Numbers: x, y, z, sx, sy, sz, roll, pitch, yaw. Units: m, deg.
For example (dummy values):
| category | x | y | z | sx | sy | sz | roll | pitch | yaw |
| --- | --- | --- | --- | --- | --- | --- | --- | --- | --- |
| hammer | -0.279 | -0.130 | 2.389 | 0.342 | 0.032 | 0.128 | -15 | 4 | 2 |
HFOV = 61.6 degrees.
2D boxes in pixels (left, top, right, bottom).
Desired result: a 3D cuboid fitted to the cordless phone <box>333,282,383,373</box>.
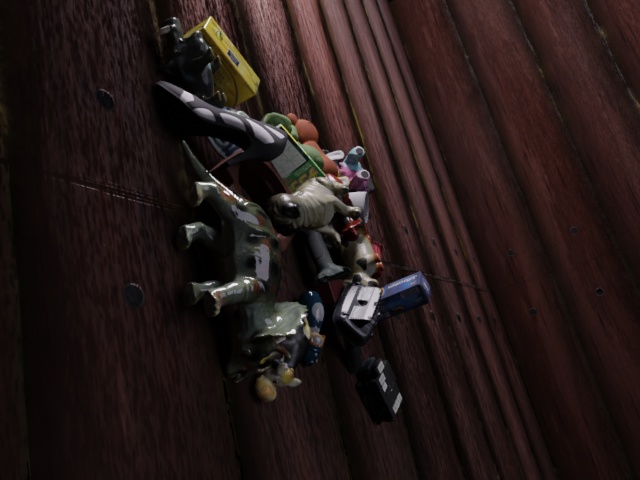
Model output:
| category | x | y | z | sx | sy | sz | roll | pitch | yaw |
| --- | --- | --- | --- | --- | --- | --- | --- | --- | --- |
| cordless phone | 0.092 | 0.204 | 1.229 | 0.147 | 0.089 | 0.184 | -60 | 151 | -49 |

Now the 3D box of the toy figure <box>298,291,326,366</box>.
| category | x | y | z | sx | sy | sz | roll | pitch | yaw |
| --- | --- | --- | --- | --- | --- | --- | --- | --- | --- |
| toy figure | -0.020 | 0.181 | 1.106 | 0.064 | 0.057 | 0.154 | 7 | 56 | -17 |

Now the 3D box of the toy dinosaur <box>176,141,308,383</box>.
| category | x | y | z | sx | sy | sz | roll | pitch | yaw |
| --- | --- | --- | --- | --- | --- | --- | --- | --- | --- |
| toy dinosaur | -0.126 | 0.023 | 0.889 | 0.192 | 0.131 | 0.405 | 6 | 69 | -39 |

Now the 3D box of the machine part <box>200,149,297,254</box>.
| category | x | y | z | sx | sy | sz | roll | pitch | yaw |
| --- | --- | --- | --- | --- | --- | --- | --- | --- | --- |
| machine part | -0.135 | -0.068 | 1.054 | 0.201 | 0.087 | 0.201 | 59 | 27 | -19 |

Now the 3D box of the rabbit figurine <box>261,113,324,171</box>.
| category | x | y | z | sx | sy | sz | roll | pitch | yaw |
| --- | --- | --- | --- | --- | --- | --- | --- | --- | --- |
| rabbit figurine | -0.075 | -0.198 | 1.226 | 0.170 | 0.121 | 0.159 | 29 | 2 | -17 |

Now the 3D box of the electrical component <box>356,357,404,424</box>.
| category | x | y | z | sx | sy | sz | roll | pitch | yaw |
| --- | --- | --- | --- | --- | --- | --- | --- | --- | --- |
| electrical component | 0.139 | 0.348 | 1.271 | 0.134 | 0.058 | 0.115 | 65 | 24 | -3 |

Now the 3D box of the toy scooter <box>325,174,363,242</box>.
| category | x | y | z | sx | sy | sz | roll | pitch | yaw |
| --- | --- | --- | --- | --- | --- | --- | --- | --- | --- |
| toy scooter | 0.050 | -0.065 | 1.254 | 0.183 | 0.075 | 0.135 | 62 | 2 | -21 |

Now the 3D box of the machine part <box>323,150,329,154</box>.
| category | x | y | z | sx | sy | sz | roll | pitch | yaw |
| --- | --- | --- | --- | --- | --- | --- | --- | --- | --- |
| machine part | -0.019 | -0.242 | 1.480 | 0.138 | 0.039 | 0.084 | 16 | 51 | -57 |

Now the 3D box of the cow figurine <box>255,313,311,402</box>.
| category | x | y | z | sx | sy | sz | roll | pitch | yaw |
| --- | --- | --- | --- | --- | --- | --- | --- | --- | --- |
| cow figurine | -0.061 | 0.206 | 0.954 | 0.068 | 0.098 | 0.167 | 56 | 27 | -37 |

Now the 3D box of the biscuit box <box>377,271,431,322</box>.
| category | x | y | z | sx | sy | sz | roll | pitch | yaw |
| --- | --- | --- | --- | --- | --- | --- | --- | --- | --- |
| biscuit box | 0.174 | 0.149 | 1.331 | 0.059 | 0.203 | 0.063 | 56 | 26 | -18 |

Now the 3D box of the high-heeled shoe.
| category | x | y | z | sx | sy | sz | roll | pitch | yaw |
| --- | --- | --- | --- | --- | --- | --- | --- | --- | --- |
| high-heeled shoe | -0.178 | -0.232 | 0.997 | 0.145 | 0.086 | 0.249 | -38 | 81 | -32 |

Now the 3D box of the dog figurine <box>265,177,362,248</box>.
| category | x | y | z | sx | sy | sz | roll | pitch | yaw |
| --- | --- | --- | --- | --- | --- | --- | --- | --- | --- |
| dog figurine | -0.038 | -0.077 | 1.056 | 0.190 | 0.121 | 0.173 | 14 | 21 | -39 |

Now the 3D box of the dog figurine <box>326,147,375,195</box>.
| category | x | y | z | sx | sy | sz | roll | pitch | yaw |
| --- | --- | --- | --- | --- | --- | --- | --- | --- | --- |
| dog figurine | 0.066 | -0.155 | 1.509 | 0.219 | 0.192 | 0.108 | 96 | -21 | -68 |

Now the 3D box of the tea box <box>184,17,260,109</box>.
| category | x | y | z | sx | sy | sz | roll | pitch | yaw |
| --- | --- | --- | --- | --- | --- | --- | --- | --- | --- |
| tea box | -0.216 | -0.363 | 1.129 | 0.169 | 0.098 | 0.068 | 47 | 32 | -33 |

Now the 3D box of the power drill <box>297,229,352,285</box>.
| category | x | y | z | sx | sy | sz | roll | pitch | yaw |
| --- | --- | --- | --- | --- | --- | --- | --- | --- | --- |
| power drill | -0.003 | -0.004 | 1.252 | 0.207 | 0.086 | 0.232 | 70 | 19 | 6 |

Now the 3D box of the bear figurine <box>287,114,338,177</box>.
| category | x | y | z | sx | sy | sz | roll | pitch | yaw |
| --- | --- | --- | --- | --- | --- | --- | --- | --- | --- |
| bear figurine | -0.042 | -0.210 | 1.352 | 0.196 | 0.132 | 0.120 | 56 | 18 | 22 |

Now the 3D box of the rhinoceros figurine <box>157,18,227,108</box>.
| category | x | y | z | sx | sy | sz | roll | pitch | yaw |
| --- | --- | --- | --- | --- | --- | --- | --- | --- | --- |
| rhinoceros figurine | -0.249 | -0.331 | 1.037 | 0.073 | 0.112 | 0.190 | -72 | 147 | -77 |

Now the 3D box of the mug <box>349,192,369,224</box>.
| category | x | y | z | sx | sy | sz | roll | pitch | yaw |
| --- | --- | --- | --- | --- | --- | --- | --- | --- | --- |
| mug | 0.070 | -0.086 | 1.379 | 0.109 | 0.107 | 0.080 | -40 | 132 | -76 |

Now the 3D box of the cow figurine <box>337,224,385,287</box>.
| category | x | y | z | sx | sy | sz | roll | pitch | yaw |
| --- | --- | --- | --- | --- | --- | --- | --- | --- | --- |
| cow figurine | 0.092 | 0.068 | 1.346 | 0.085 | 0.127 | 0.195 | 56 | 13 | -54 |
